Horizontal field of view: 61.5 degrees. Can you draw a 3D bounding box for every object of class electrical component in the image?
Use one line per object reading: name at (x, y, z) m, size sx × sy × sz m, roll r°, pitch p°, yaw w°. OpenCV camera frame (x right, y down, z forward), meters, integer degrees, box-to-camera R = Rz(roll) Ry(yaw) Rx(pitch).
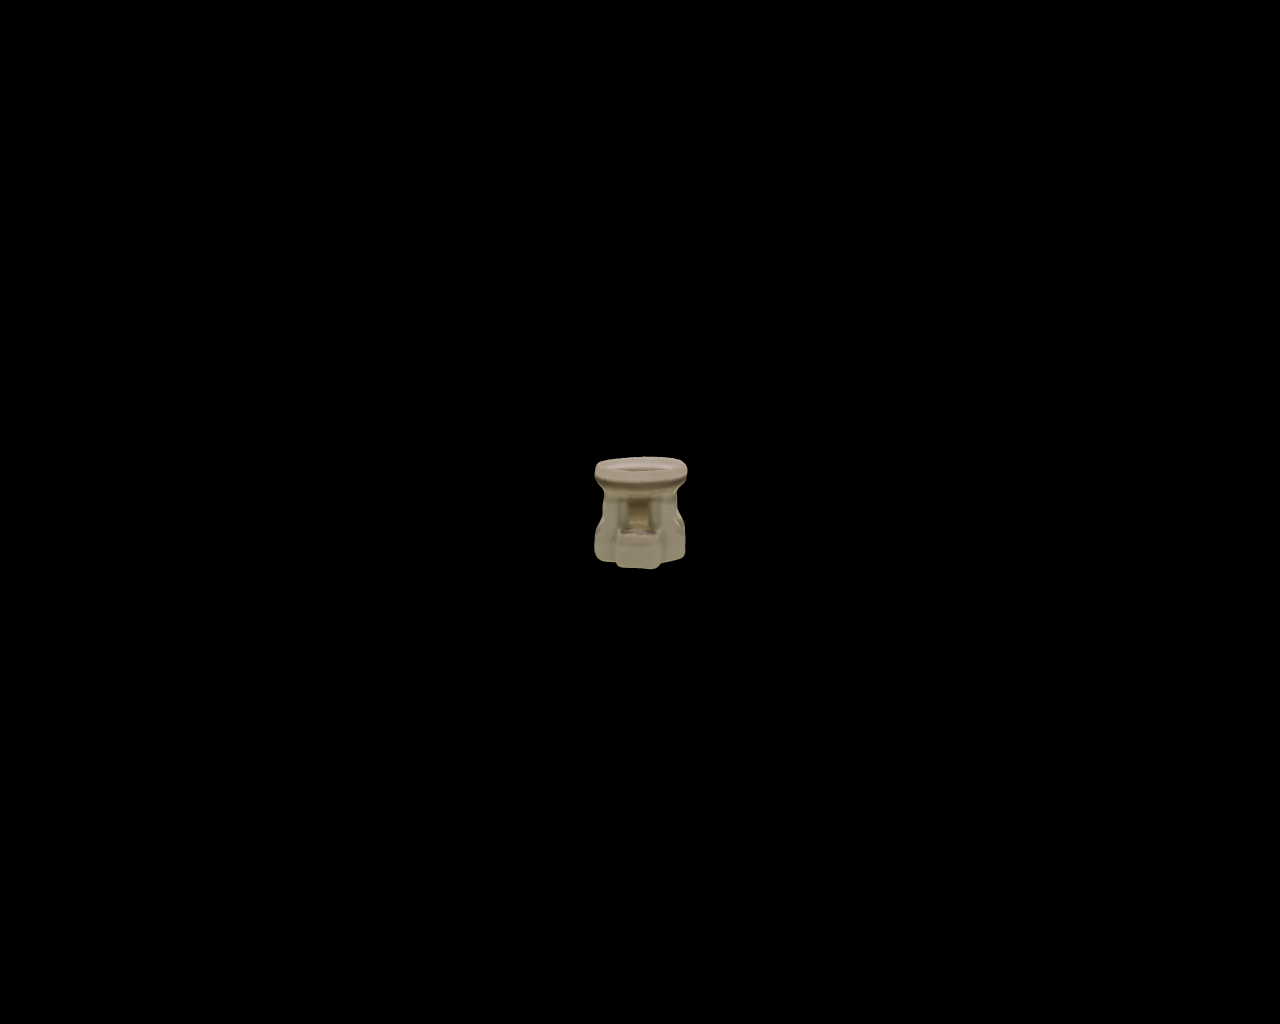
electrical component at (0.001, -0.003, 0.650) m, size 0.058 × 0.057 × 0.078 m, roll 1°, pitch 11°, yaw 4°
